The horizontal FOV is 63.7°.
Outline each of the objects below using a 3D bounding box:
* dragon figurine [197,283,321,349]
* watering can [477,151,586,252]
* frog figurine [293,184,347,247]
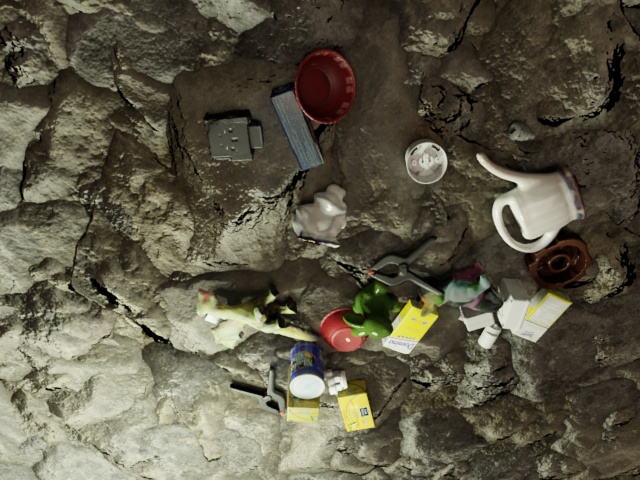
[{"bbox_3d":[-0.195,0.247,1.489,0.241,0.125,0.403,-25,133,20],"label":"dragon figurine"},{"bbox_3d":[0.541,-0.115,1.307,0.223,0.106,0.342,-25,119,11],"label":"watering can"},{"bbox_3d":[0.004,-0.067,1.335,0.137,0.122,0.160,12,84,0],"label":"frog figurine"}]
